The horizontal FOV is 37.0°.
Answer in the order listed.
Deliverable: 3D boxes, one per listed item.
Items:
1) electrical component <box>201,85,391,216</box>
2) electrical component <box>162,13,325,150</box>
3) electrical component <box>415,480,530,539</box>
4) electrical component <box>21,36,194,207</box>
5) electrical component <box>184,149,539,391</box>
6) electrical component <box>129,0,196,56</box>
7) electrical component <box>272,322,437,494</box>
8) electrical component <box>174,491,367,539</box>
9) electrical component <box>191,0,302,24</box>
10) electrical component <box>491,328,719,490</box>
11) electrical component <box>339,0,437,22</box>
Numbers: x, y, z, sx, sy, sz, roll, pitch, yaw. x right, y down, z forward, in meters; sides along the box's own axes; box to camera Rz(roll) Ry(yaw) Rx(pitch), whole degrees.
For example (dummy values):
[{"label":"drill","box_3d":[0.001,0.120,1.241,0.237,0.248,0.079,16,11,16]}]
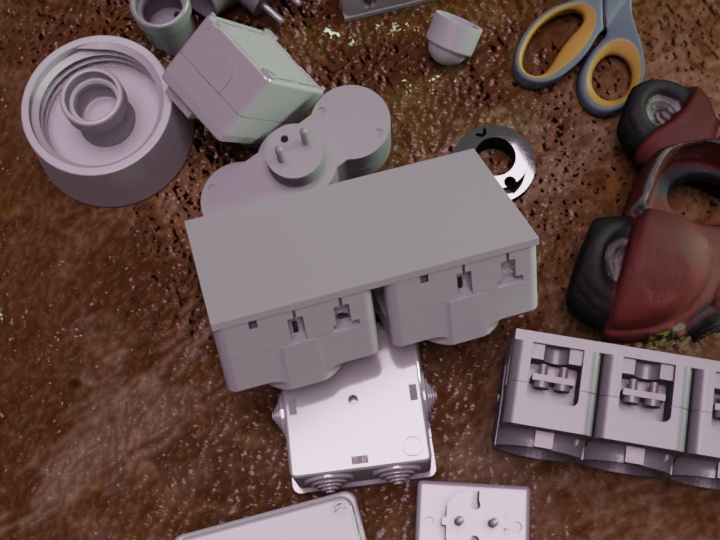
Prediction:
[{"label":"electrical component","box_3d":[-0.040,-0.069,0.687,0.138,0.073,0.052,-36,76,-8]},{"label":"electrical component","box_3d":[-0.074,-0.118,0.700,0.061,0.096,0.061,48,109,13]},{"label":"electrical component","box_3d":[0.065,0.146,0.620,0.066,0.076,0.047,3,74,3]},{"label":"electrical component","box_3d":[-0.169,-0.102,0.708,0.108,0.060,0.108,-1,74,2]},{"label":"electrical component","box_3d":[0.000,0.000,0.640,0.186,0.060,0.105,-15,37,-8]},{"label":"electrical component","box_3d":[-0.132,-0.172,0.734,0.040,0.046,0.040,-1,74,2]},{"label":"electrical component","box_3d":[-0.003,0.084,0.653,0.100,0.048,0.099,-7,70,1]},{"label":"electrical component","box_3d":[-0.042,0.195,0.621,0.109,0.056,0.108,-15,74,-2]},{"label":"electrical component","box_3d":[-0.076,-0.203,0.741,0.079,0.043,0.077,42,73,0]},{"label":"electrical component","box_3d":[0.157,0.085,0.627,0.150,0.089,0.061,9,75,5]},{"label":"electrical component","box_3d":[0.066,-0.253,0.741,0.186,0.060,0.105,-14,74,-2]}]
